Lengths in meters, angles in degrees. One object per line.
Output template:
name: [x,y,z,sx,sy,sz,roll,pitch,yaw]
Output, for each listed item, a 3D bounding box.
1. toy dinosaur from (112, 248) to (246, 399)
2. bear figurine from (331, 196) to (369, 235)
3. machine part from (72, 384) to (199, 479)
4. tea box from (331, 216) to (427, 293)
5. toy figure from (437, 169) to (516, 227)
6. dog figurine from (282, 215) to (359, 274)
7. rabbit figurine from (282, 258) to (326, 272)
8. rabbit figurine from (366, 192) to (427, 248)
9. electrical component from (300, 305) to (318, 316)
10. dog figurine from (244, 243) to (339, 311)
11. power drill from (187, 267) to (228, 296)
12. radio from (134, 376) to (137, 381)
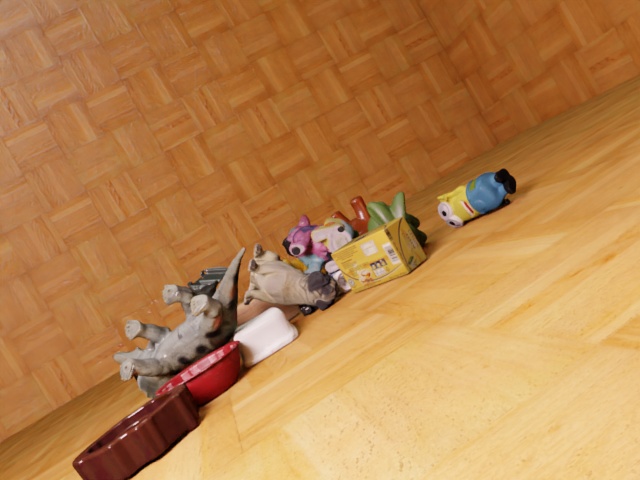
toy dinosaur: [-0.239,0.177,1.018,0.405,0.131,0.192,-35,-34,14]
bear figurine: [0.069,-0.015,1.394,0.120,0.132,0.196,-37,0,35]
machine part: [-0.257,0.280,0.767,0.179,0.056,0.179,-32,2,1]
tea box: [0.111,0.032,1.039,0.068,0.098,0.170,-32,4,-38]
toy figure: [0.326,-0.085,1.114,0.089,0.082,0.180,-14,-14,-40]
dog figurine: [-0.003,-0.004,1.278,0.192,0.108,0.219,-27,19,9]
rabbit figurine: [-0.045,0.076,1.393,0.173,0.162,0.122,-57,14,-29]
rabbit figurine: [0.168,-0.020,1.119,0.121,0.159,0.170,-21,17,-2]
electrical component: [-0.013,0.141,1.185,0.063,0.021,0.094,-30,1,-1]
dog figurine: [-0.058,0.087,1.164,0.191,0.121,0.172,9,25,-3]
power drill: [-0.243,0.172,1.290,0.086,0.207,0.232,2,19,17]
radio: [-0.407,0.332,1.513,0.131,0.073,0.229,-30,0,32]
